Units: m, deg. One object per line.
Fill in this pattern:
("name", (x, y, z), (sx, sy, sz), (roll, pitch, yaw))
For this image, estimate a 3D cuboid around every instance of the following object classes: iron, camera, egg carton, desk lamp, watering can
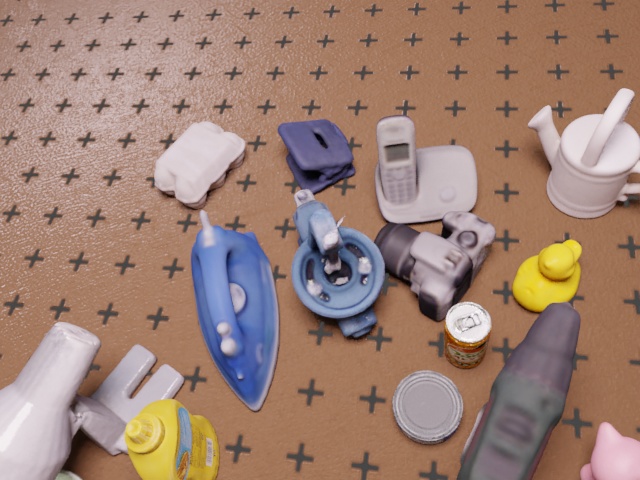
("iron", (-0.122, 0.088, 0.769), (0.118, 0.142, 0.258), (-17, 59, 1))
("camera", (0.149, 0.013, 0.786), (0.136, 0.101, 0.143), (30, 70, 24))
("egg carton", (-0.199, -0.127, 0.948), (0.107, 0.069, 0.150), (28, 69, 24))
("desk lamp", (-0.300, 0.198, 0.696), (0.117, 0.214, 0.203), (27, 69, 23))
("watering can", (0.365, -0.122, 0.769), (0.172, 0.194, 0.101), (11, 63, 16))

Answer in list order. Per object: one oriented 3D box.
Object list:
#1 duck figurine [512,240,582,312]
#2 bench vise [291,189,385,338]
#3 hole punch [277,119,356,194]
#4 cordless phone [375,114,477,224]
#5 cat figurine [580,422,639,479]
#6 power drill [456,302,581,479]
("duck figurine", (0.302, 0.041, 0.751), (0.105, 0.086, 0.077), (-38, 61, -12))
("bench vise", (-0.002, 0.010, 0.746), (0.121, 0.220, 0.207), (-39, 61, -12))
("hole punch", (-0.005, -0.146, 0.911), (0.101, 0.091, 0.108), (-27, 59, -5))
("cordless phone", (0.147, -0.107, 0.806), (0.147, 0.185, 0.094), (-10, 59, 5))
("cat figurine", (0.317, 0.265, 0.601), (0.067, 0.118, 0.128), (5, 62, 13))
("power drill", (0.204, 0.196, 0.608), (0.075, 0.209, 0.230), (22, 67, 21))
